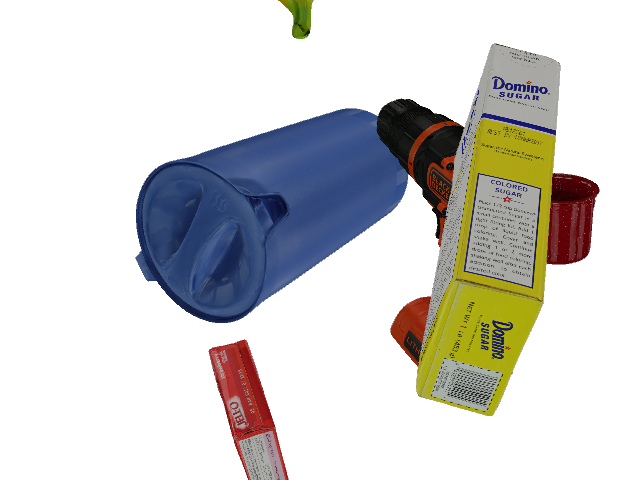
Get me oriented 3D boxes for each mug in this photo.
[{"bbox_3d":[0.281,-0.028,1.244,0.093,0.081,0.117,20,33,41],"label":"mug"}]

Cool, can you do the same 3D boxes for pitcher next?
[{"bbox_3d":[-0.037,-0.031,0.913,0.149,0.145,0.242,27,33,26],"label":"pitcher"}]

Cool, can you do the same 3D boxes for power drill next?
[{"bbox_3d":[0.091,0.005,0.782,0.057,0.188,0.185,-14,34,-20],"label":"power drill"}]

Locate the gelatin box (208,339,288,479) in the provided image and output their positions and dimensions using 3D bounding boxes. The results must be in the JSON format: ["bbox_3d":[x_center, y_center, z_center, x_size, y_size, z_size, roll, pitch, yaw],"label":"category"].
[{"bbox_3d":[-0.049,0.122,0.735,0.030,0.073,0.089,-17,-37,-6],"label":"gelatin box"}]

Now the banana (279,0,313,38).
[{"bbox_3d":[-0.073,-0.178,0.669,0.198,0.069,0.037,20,-34,31],"label":"banana"}]

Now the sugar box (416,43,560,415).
[{"bbox_3d":[0.088,-0.010,0.543,0.048,0.176,0.093,16,-42,4],"label":"sugar box"}]
